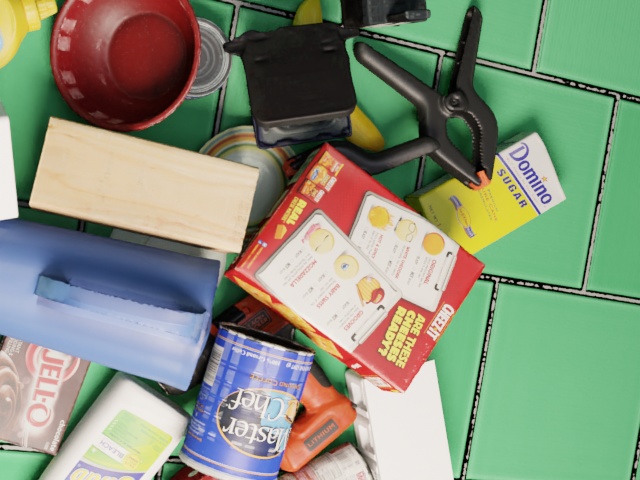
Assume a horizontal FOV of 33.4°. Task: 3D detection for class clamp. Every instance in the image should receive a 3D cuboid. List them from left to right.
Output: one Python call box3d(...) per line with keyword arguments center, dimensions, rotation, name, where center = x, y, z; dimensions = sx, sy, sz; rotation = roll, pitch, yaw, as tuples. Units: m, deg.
box3d(center=(0.048, -0.074, 1.159), dimensions=(0.171, 0.039, 0.120), rotation=(16, 99, -19), name="clamp")
box3d(center=(0.151, -0.160, 1.207), dimensions=(0.164, 0.036, 0.210), rotation=(-28, 88, -17), name="clamp")

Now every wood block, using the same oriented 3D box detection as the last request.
box3d(center=(-0.175, -0.052, 1.065), dimensions=(0.206, 0.091, 0.090), rotation=(14, 86, -13), name="wood block")

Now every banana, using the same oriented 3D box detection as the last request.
box3d(center=(0.013, -0.180, 1.171), dimensions=(0.069, 0.037, 0.198), rotation=(-23, 102, -15), name="banana")

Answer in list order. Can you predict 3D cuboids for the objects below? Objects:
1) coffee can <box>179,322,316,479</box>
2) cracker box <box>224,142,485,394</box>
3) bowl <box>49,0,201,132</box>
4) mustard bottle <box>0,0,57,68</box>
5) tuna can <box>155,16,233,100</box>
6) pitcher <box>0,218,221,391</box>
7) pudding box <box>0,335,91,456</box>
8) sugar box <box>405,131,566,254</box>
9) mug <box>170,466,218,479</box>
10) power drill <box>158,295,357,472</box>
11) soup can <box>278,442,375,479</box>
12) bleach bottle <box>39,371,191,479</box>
box3d(center=(-0.073, 0.164, 1.073), dimensions=(0.102, 0.103, 0.140), rotation=(17, 90, -21), name="coffee can")
box3d(center=(0.035, 0.031, 1.096), dimensions=(0.213, 0.072, 0.164), rotation=(37, 76, -9), name="cracker box")
box3d(center=(-0.184, -0.187, 1.060), dimensions=(0.162, 0.055, 0.162), rotation=(1, 93, 16), name="bowl")
box3d(center=(-0.347, -0.203, 1.021), dimensions=(0.191, 0.058, 0.096), rotation=(-19, 104, -18), name="mustard bottle")
box3d(center=(-0.135, -0.190, 1.115), dimensions=(0.086, 0.034, 0.086), rotation=(-2, 95, -21), name="tuna can")
box3d(center=(-0.222, 0.054, 1.028), dimensions=(0.242, 0.145, 0.149), rotation=(15, 132, -9), name="pitcher")
box3d(center=(-0.292, 0.151, 1.081), dimensions=(0.090, 0.039, 0.113), rotation=(22, 87, -21), name="pudding box")
box3d(center=(0.195, -0.049, 1.246), dimensions=(0.176, 0.048, 0.093), rotation=(-29, 103, -15), name="sugar box")
box3d(center=(-0.119, 0.285, 1.122), dimensions=(0.093, 0.117, 0.081), rotation=(-28, 100, 18), name="mug")
box3d(center=(-0.060, 0.157, 1.160), dimensions=(0.184, 0.057, 0.187), rotation=(-37, 106, -14), name="power drill")
box3d(center=(0.003, 0.276, 1.189), dimensions=(0.102, 0.069, 0.068), rotation=(-25, 103, -18), name="soup can")
box3d(center=(-0.240, 0.264, 1.100), dimensions=(0.102, 0.068, 0.251), rotation=(37, 84, -20), name="bleach bottle")
